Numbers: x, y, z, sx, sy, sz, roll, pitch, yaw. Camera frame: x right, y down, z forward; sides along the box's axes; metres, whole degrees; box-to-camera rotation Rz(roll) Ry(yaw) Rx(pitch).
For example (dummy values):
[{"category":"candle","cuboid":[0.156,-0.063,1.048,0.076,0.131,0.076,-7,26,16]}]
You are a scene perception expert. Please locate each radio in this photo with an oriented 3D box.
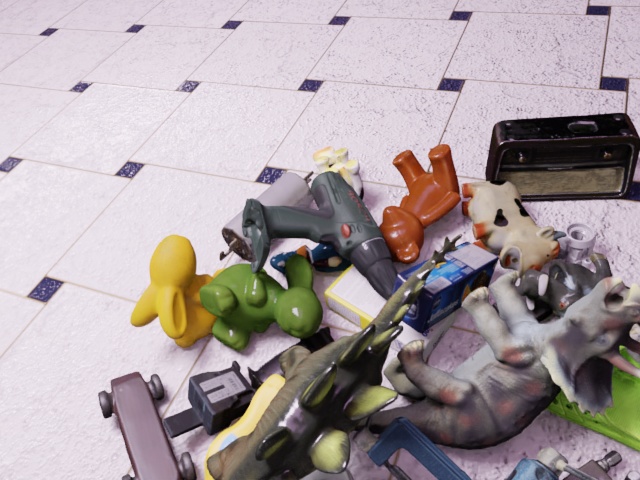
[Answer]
[{"category":"radio","cuboid":[0.403,-0.137,0.906,0.230,0.130,0.073,-2,45,10]}]

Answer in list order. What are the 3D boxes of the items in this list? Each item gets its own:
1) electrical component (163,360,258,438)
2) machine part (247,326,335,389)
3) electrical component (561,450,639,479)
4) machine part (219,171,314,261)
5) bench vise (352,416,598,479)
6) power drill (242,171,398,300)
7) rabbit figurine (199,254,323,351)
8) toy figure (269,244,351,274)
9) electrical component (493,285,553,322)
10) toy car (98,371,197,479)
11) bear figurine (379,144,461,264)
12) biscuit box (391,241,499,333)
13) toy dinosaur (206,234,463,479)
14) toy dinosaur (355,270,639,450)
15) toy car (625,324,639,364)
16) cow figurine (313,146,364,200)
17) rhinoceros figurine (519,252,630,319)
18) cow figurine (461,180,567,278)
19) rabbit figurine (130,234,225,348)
[{"category":"electrical component","cuboid":[-0.150,0.218,0.724,0.119,0.047,0.075,-11,39,-33]},{"category":"machine part","cuboid":[-0.033,0.180,0.768,0.139,0.039,0.084,-24,52,-12]},{"category":"electrical component","cuboid":[0.313,0.283,0.592,0.102,0.045,0.078,-22,48,-8]},{"category":"machine part","cuboid":[-0.092,-0.044,0.963,0.079,0.079,0.243,27,59,31]},{"category":"bench vise","cuboid":[0.144,0.268,0.560,0.241,0.129,0.223,42,90,8]},{"category":"power drill","cuboid":[-0.002,-0.002,0.789,0.207,0.086,0.232,-8,58,-20]},{"category":"rabbit figurine","cuboid":[-0.064,0.099,0.803,0.170,0.121,0.159,12,33,29]},{"category":"toy figure","cuboid":[-0.006,0.031,0.887,0.155,0.064,0.057,-14,84,6]},{"category":"electrical component","cuboid":[0.306,0.091,0.789,0.094,0.021,0.063,-28,48,-13]},{"category":"toy car","cuboid":[-0.236,0.262,0.722,0.089,0.053,0.202,-17,43,-26]},{"category":"bear figurine","cuboid":[0.146,-0.054,0.893,0.196,0.131,0.120,-41,24,-29]},{"category":"biscuit box","cuboid":[0.178,0.061,0.759,0.059,0.062,0.202,31,33,33]},{"category":"toy dinosaur","cuboid":[0.008,0.172,0.597,0.105,0.198,0.471,41,65,-5]},{"category":"toy dinosaur","cuboid":[0.201,0.175,0.645,0.405,0.131,0.192,-45,68,20]},{"category":"toy car","cuboid":[0.449,0.141,0.647,0.202,0.056,0.073,23,36,2]},{"category":"cow figurine","cuboid":[0.035,-0.117,1.005,0.068,0.098,0.167,-22,27,-3]},{"category":"rhinoceros figurine","cuboid":[0.372,0.083,0.737,0.190,0.073,0.112,22,65,11]},{"category":"cow figurine","cuboid":[0.304,-0.018,0.854,0.127,0.085,0.195,-12,45,9]},{"category":"rabbit figurine","cuboid":[-0.217,0.072,0.815,0.122,0.173,0.162,14,47,19]}]
